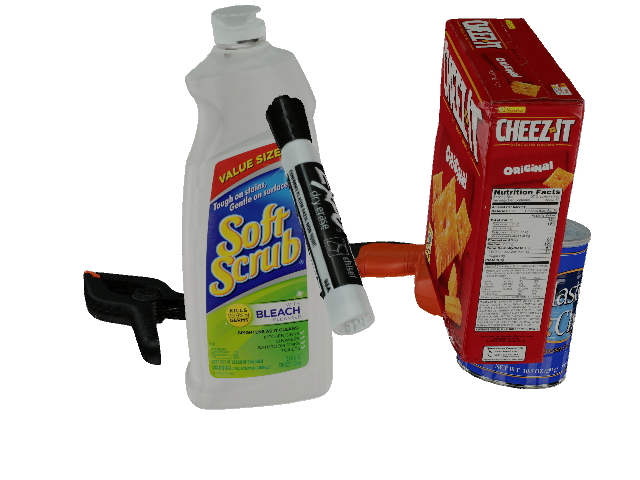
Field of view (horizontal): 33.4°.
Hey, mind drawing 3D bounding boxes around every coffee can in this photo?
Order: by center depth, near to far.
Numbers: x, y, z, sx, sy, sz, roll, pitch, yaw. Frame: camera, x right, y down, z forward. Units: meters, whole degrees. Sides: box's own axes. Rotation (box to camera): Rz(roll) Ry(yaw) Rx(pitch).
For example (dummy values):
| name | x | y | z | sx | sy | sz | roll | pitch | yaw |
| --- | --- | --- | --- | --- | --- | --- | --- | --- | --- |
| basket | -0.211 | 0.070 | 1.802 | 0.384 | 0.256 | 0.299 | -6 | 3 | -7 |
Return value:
| name | x | y | z | sx | sy | sz | roll | pitch | yaw |
| --- | --- | --- | --- | --- | --- | --- | --- | --- | --- |
| coffee can | 0.185 | 0.051 | 0.981 | 0.103 | 0.140 | 0.103 | 5 | 16 | -2 |

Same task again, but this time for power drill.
| name | x | y | z | sx | sy | sz | roll | pitch | yaw |
| --- | --- | --- | --- | --- | --- | --- | --- | --- | --- |
| power drill | 0.044 | 0.037 | 1.128 | 0.188 | 0.057 | 0.184 | 5 | 31 | 15 |

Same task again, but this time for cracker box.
| name | x | y | z | sx | sy | sz | roll | pitch | yaw |
| --- | --- | --- | --- | --- | --- | --- | --- | --- | --- |
| cracker box | 0.128 | -0.039 | 0.803 | 0.072 | 0.214 | 0.164 | -2 | 31 | -5 |

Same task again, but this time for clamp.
| name | x | y | z | sx | sy | sz | roll | pitch | yaw |
| --- | --- | --- | --- | --- | --- | --- | --- | --- | --- |
| clamp | -0.181 | 0.072 | 1.103 | 0.210 | 0.036 | 0.164 | 14 | 20 | 30 |

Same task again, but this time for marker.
| name | x | y | z | sx | sy | sz | roll | pitch | yaw |
| --- | --- | --- | --- | --- | --- | --- | --- | --- | --- |
| marker | -0.002 | -0.015 | 0.476 | 0.020 | 0.121 | 0.020 | -14 | -28 | -8 |

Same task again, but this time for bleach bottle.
| name | x | y | z | sx | sy | sz | roll | pitch | yaw |
| --- | --- | --- | --- | --- | --- | --- | --- | --- | --- |
| bleach bottle | -0.048 | -0.018 | 0.669 | 0.102 | 0.251 | 0.068 | -5 | 23 | -1 |
